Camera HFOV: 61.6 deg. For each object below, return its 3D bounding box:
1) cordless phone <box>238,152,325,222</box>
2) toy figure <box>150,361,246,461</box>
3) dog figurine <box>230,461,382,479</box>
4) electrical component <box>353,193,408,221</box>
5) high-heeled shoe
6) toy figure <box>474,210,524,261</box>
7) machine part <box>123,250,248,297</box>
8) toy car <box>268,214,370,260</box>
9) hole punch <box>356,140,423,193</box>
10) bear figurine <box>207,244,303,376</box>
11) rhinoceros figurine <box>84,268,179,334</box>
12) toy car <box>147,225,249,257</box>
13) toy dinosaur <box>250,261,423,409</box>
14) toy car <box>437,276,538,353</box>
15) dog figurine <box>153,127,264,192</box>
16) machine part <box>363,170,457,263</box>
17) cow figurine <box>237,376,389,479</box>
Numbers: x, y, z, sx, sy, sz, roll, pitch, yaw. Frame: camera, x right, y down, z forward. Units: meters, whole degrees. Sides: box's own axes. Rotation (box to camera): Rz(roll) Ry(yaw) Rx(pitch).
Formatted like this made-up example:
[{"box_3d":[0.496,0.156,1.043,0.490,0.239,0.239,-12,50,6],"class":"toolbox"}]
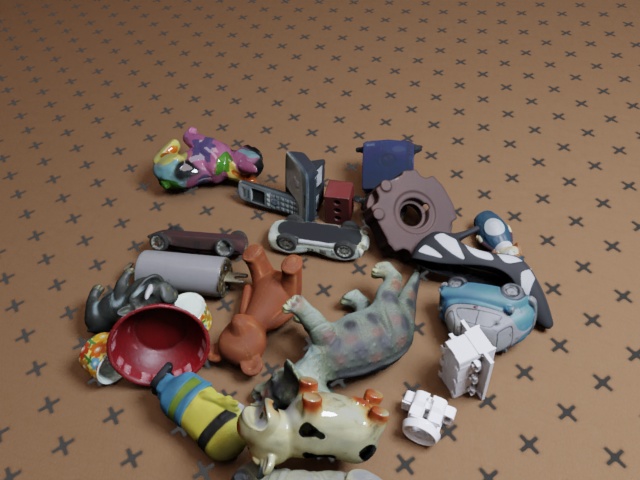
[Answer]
[{"box_3d":[-0.086,-0.120,1.112,0.184,0.146,0.089,15,43,15],"class":"cordless phone"},{"box_3d":[-0.185,0.264,0.827,0.180,0.082,0.089,26,74,17],"class":"toy figure"},{"box_3d":[-0.011,0.343,0.737,0.172,0.121,0.191,-2,16,-44],"class":"dog figurine"},{"box_3d":[0.126,-0.067,1.102,0.102,0.078,0.045,21,78,30],"class":"electrical component"},{"box_3d":[0.278,0.076,0.935,0.145,0.086,0.249,-28,64,-13],"class":"high-heeled shoe"},{"box_3d":[0.342,0.012,1.016,0.064,0.057,0.155,-40,46,22],"class":"toy figure"},{"box_3d":[-0.257,0.063,1.014,0.243,0.079,0.079,5,49,9],"class":"machine part"},{"box_3d":[-0.002,-0.003,1.064,0.202,0.056,0.073,8,44,10],"class":"toy car"},{"box_3d":[0.142,-0.152,1.122,0.142,0.115,0.092,1,7,10],"class":"hole punch"},{"box_3d":[-0.113,0.121,0.918,0.120,0.131,0.196,16,46,26],"class":"bear figurine"},{"box_3d":[-0.335,0.110,0.944,0.190,0.073,0.112,-20,36,18],"class":"rhinoceros figurine"},{"box_3d":[-0.241,0.006,1.067,0.202,0.053,0.089,3,16,10],"class":"toy car"},{"box_3d":[0.071,0.158,0.879,0.405,0.131,0.192,-22,65,-22],"class":"toy dinosaur"},{"box_3d":[0.265,0.129,0.877,0.162,0.109,0.103,13,41,21],"class":"toy car"},{"box_3d":[-0.233,-0.155,1.190,0.219,0.108,0.191,26,55,23],"class":"dog figurine"},{"box_3d":[0.175,-0.047,1.032,0.179,0.056,0.179,3,78,-13],"class":"machine part"},{"box_3d":[-0.015,0.256,0.723,0.195,0.127,0.085,12,9,-11],"class":"cow figurine"}]
